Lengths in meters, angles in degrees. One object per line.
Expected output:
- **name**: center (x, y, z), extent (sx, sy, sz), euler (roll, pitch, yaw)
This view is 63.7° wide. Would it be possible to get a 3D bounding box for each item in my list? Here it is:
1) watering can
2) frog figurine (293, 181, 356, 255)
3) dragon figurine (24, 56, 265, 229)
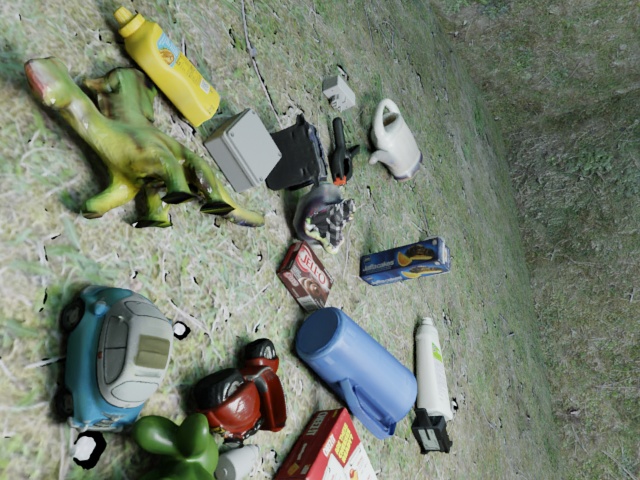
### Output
- **watering can**: center (0.201, -0.253, 1.437), extent (0.220, 0.103, 0.356), euler (53, 35, -31)
- **frog figurine**: center (0.003, -0.052, 1.034), extent (0.161, 0.123, 0.136), euler (-121, -150, -72)
- **dragon figurine**: center (-0.220, -0.137, 0.710), extent (0.409, 0.121, 0.245), euler (12, 57, -66)
